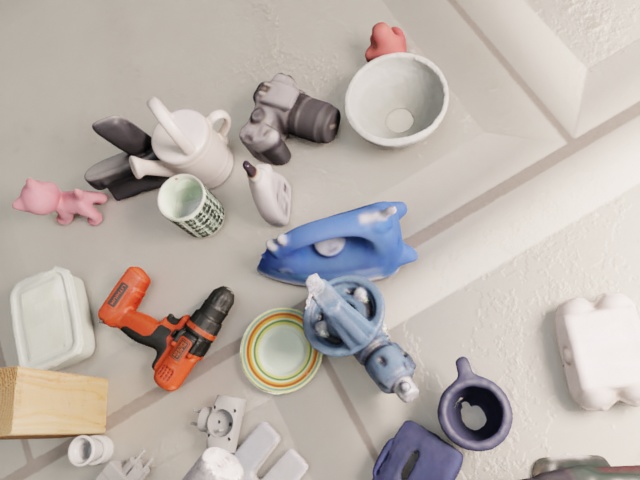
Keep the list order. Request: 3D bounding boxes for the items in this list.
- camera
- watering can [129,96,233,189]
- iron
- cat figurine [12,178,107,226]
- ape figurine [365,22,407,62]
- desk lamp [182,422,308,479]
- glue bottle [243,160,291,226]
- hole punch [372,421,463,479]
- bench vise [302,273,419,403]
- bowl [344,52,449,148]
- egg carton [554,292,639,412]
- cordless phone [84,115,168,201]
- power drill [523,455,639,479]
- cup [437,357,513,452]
[{"bbox_3d":[-0.046,-0.199,0.955,0.136,0.101,0.143,21,78,19],"label":"camera"},{"bbox_3d":[-0.227,-0.157,0.933,0.100,0.194,0.173,31,82,21],"label":"watering can"},{"bbox_3d":[0.008,0.003,0.853,0.258,0.142,0.118,-14,69,9],"label":"iron"},{"bbox_3d":[-0.461,-0.072,1.003,0.127,0.118,0.067,-3,72,13],"label":"cat figurine"},{"bbox_3d":[0.110,-0.332,0.966,0.078,0.092,0.076,-24,68,5],"label":"ape figurine"},{"bbox_3d":[-0.139,0.339,0.738,0.117,0.214,0.203,37,84,22],"label":"desk lamp"},{"bbox_3d":[-0.085,-0.082,0.886,0.037,0.173,0.078,0,72,14],"label":"glue bottle"},{"bbox_3d":[0.125,0.304,0.753,0.101,0.091,0.109,27,80,20],"label":"hole punch"},{"bbox_3d":[0.058,0.115,0.762,0.207,0.220,0.121,30,81,21],"label":"bench vise"},{"bbox_3d":[0.126,-0.215,0.933,0.167,0.075,0.167,-4,71,12],"label":"bowl"},{"bbox_3d":[0.374,0.147,0.757,0.107,0.069,0.150,-11,70,10],"label":"egg carton"},{"bbox_3d":[-0.347,-0.150,0.965,0.147,0.185,0.094,-21,68,6],"label":"cordless phone"},{"bbox_3d":[0.303,0.290,0.652,0.229,0.209,0.075,-8,70,11],"label":"power drill"},{"bbox_3d":[0.201,0.218,0.761,0.091,0.095,0.117,-14,69,9],"label":"cup"}]
